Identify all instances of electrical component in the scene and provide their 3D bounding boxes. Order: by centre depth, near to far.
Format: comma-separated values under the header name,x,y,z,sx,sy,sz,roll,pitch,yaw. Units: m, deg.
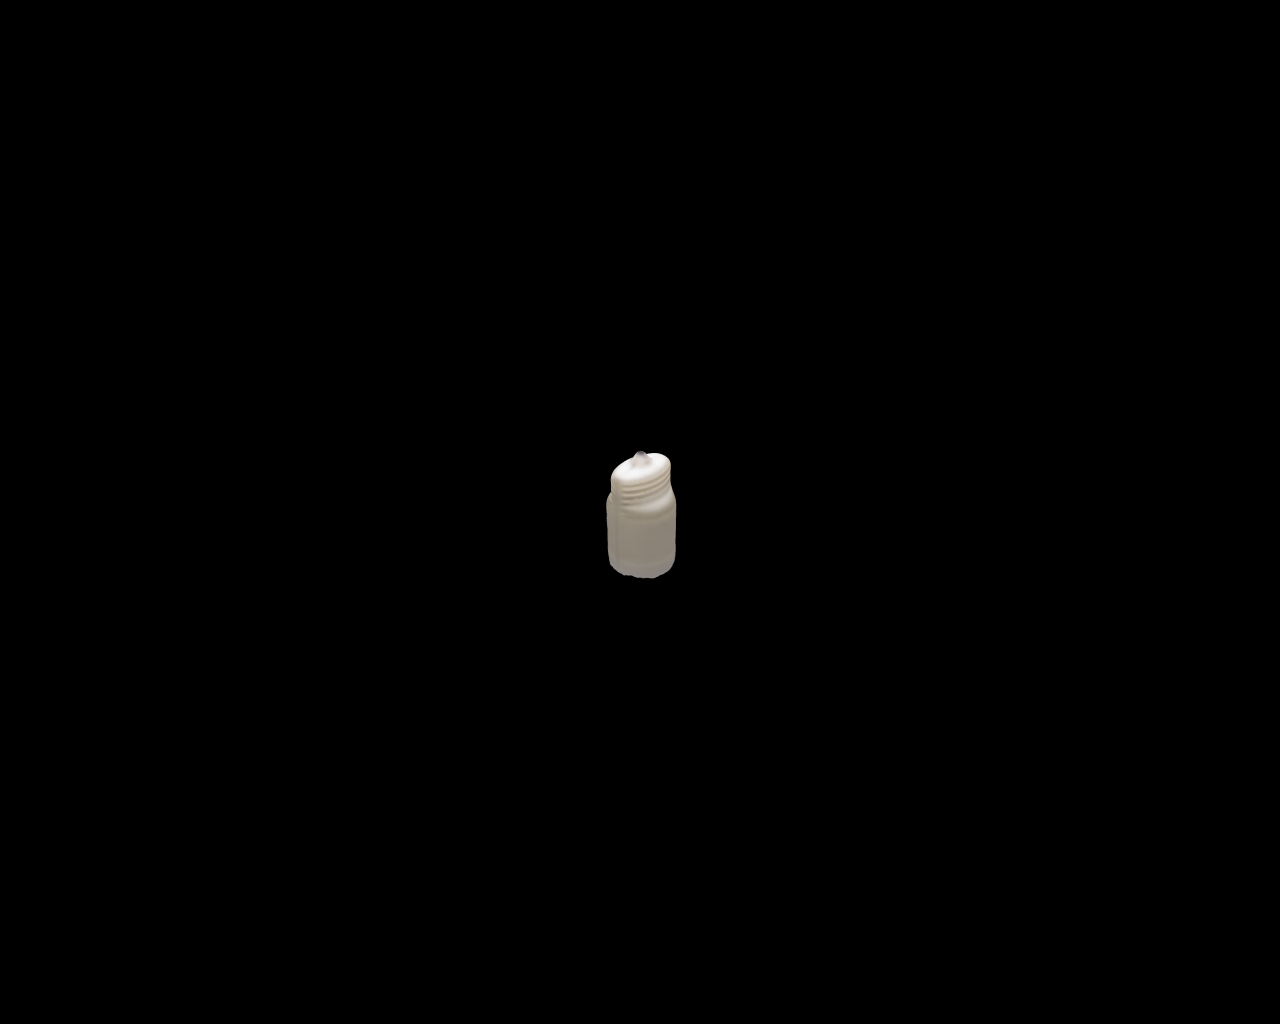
name,x,y,z,sx,sy,sz,roll,pitch,yaw
electrical component,0.001,-0.003,0.650,0.043,0.080,0.043,0,33,0
